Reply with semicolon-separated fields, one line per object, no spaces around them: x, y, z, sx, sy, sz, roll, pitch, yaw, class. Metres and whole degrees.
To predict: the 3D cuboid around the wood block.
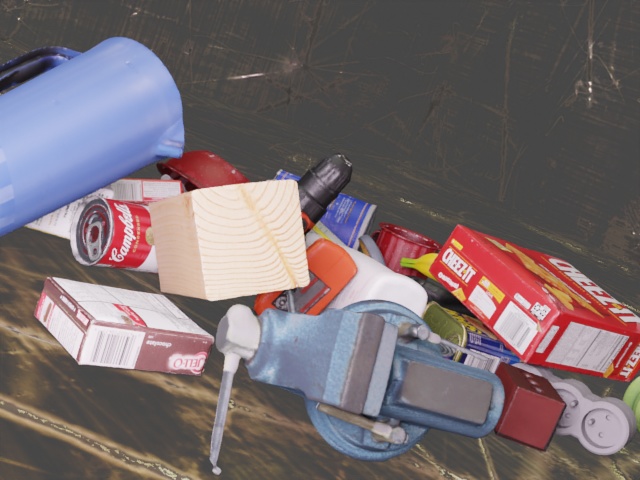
-0.087;0.000;0.950;0.090;0.091;0.206;-8;1;-19;wood block

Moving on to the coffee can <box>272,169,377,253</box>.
-0.006;-0.023;1.433;0.140;0.103;0.102;21;10;6;coffee can

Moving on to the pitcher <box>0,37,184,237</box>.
-0.262;-0.098;1.009;0.149;0.145;0.242;-3;24;42;pitcher

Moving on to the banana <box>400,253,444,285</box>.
0.196;0.069;1.353;0.197;0.037;0.070;36;-16;-14;banana

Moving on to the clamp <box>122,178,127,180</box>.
-0.240;-0.057;1.333;0.120;0.039;0.171;13;17;-22;clamp

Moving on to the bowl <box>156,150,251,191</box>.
-0.129;-0.065;1.359;0.162;0.055;0.162;37;-10;7;bowl

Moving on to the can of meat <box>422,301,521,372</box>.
0.162;0.116;1.161;0.083;0.057;0.102;19;10;-23;can of meat

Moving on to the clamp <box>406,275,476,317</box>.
0.171;0.090;1.320;0.164;0.036;0.210;39;-13;-37;clamp

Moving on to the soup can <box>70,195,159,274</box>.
-0.186;-0.003;1.059;0.102;0.068;0.069;11;14;-46;soup can

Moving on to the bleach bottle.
0.017;0.044;1.115;0.068;0.102;0.251;21;9;-27;bleach bottle

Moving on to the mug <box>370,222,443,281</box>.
0.102;0.026;1.444;0.093;0.081;0.117;12;13;-42;mug

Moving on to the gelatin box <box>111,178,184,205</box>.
-0.208;-0.045;1.212;0.089;0.030;0.073;0;-15;-30;gelatin box

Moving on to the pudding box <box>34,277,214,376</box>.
-0.153;0.068;0.834;0.113;0.039;0.090;15;10;-41;pudding box

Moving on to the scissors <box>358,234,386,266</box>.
0.086;0.053;1.307;0.016;0.096;0.202;-23;19;-9;scissors

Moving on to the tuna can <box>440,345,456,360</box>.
0.094;0.114;1.096;0.086;0.034;0.086;20;10;-4;tuna can

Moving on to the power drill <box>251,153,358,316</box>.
-0.020;0.003;1.093;0.057;0.184;0.188;40;9;-22;power drill

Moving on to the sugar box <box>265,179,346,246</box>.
-0.009;0.002;1.278;0.176;0.048;0.093;41;6;2;sugar box

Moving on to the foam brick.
0.192;0.157;1.010;0.053;0.051;0.078;20;10;-7;foam brick

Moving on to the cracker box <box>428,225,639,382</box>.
0.244;0.069;1.154;0.213;0.072;0.164;15;23;-44;cracker box
